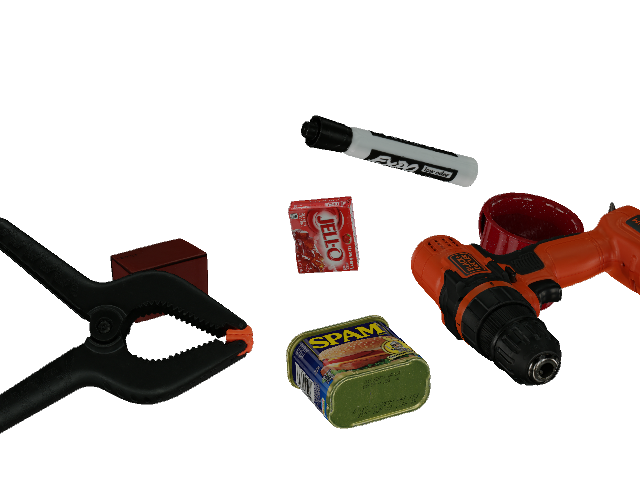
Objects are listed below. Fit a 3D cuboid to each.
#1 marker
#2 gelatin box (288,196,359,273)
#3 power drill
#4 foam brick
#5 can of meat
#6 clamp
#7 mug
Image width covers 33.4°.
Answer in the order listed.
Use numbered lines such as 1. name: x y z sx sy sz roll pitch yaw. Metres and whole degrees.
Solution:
1. marker: 0.042 -0.053 0.639 0.120 0.020 0.020 12 -6 -30
2. gelatin box: 0.005 -0.006 1.260 0.073 0.089 0.030 -3 29 9
3. power drill: 0.180 0.034 0.781 0.187 0.057 0.184 -10 28 -16
4. foam brick: -0.151 0.036 1.006 0.078 0.051 0.053 -15 25 -30
5. can of meat: 0.033 0.114 0.922 0.102 0.057 0.084 -12 26 -22
6. clamp: -0.153 0.055 0.742 0.210 0.164 0.036 -4 -19 -4
7. mug: 0.183 0.007 1.003 0.093 0.081 0.117 -9 36 -27
